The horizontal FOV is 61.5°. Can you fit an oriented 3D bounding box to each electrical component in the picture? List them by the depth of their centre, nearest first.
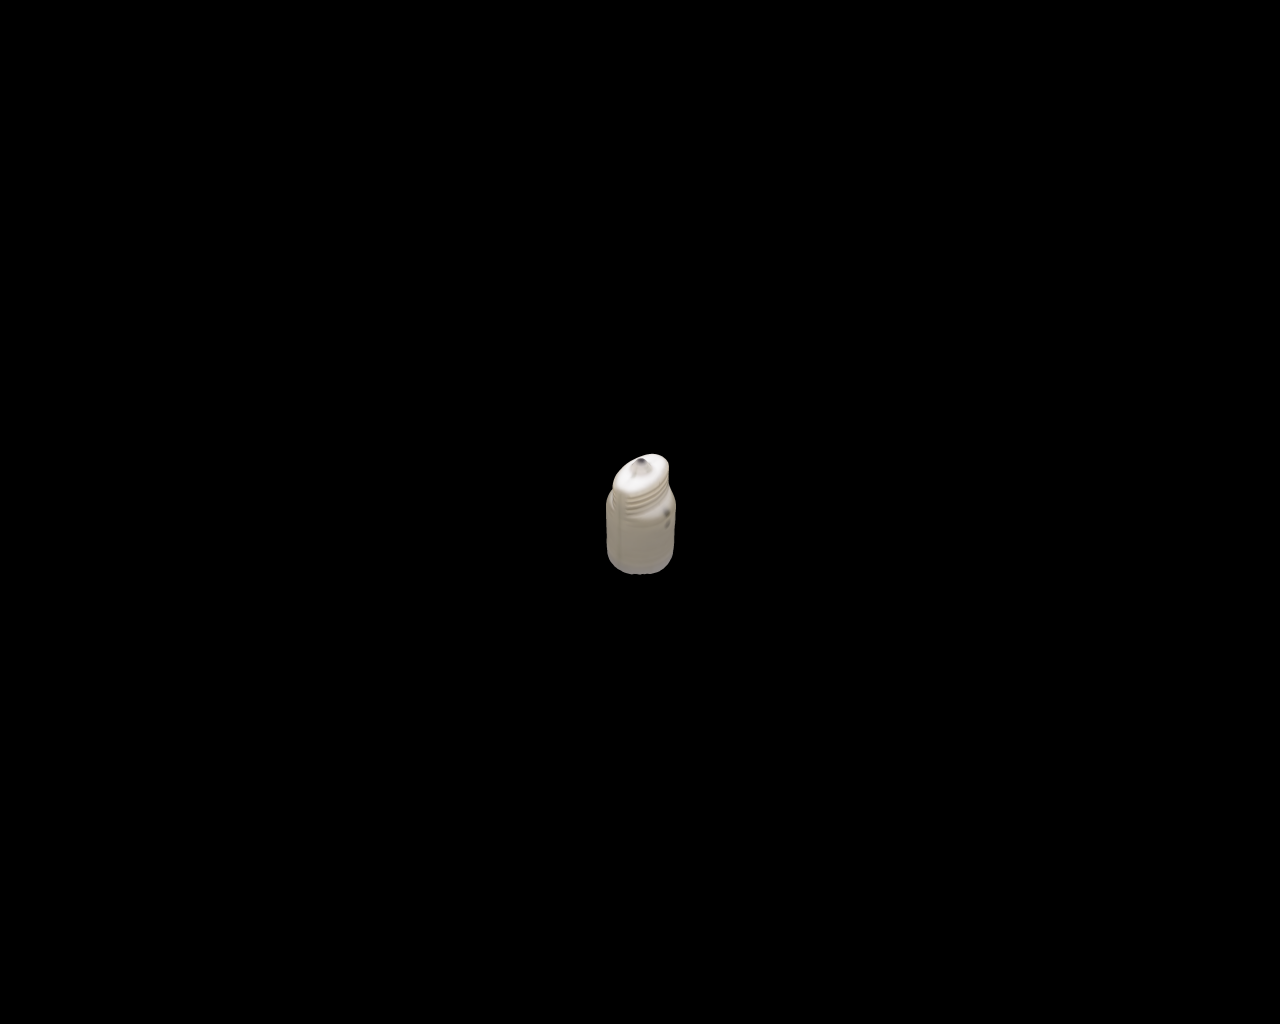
[{"bbox_3d":[0.001,-0.003,0.650,0.043,0.080,0.043,0,44,0],"label":"electrical component"}]
